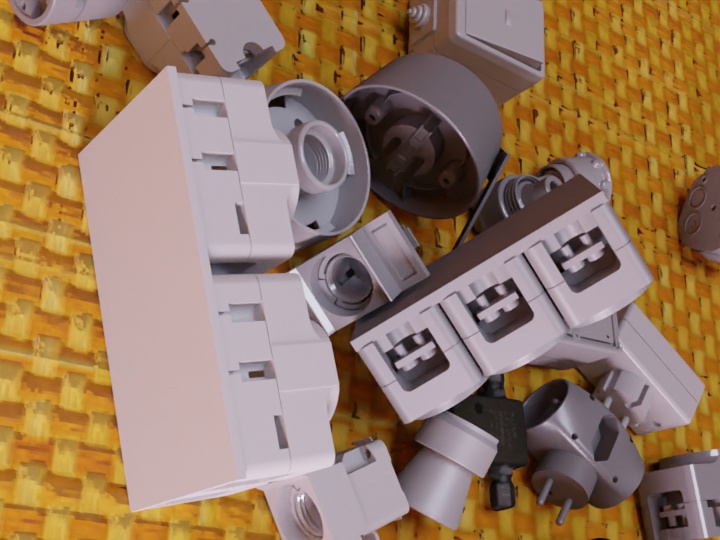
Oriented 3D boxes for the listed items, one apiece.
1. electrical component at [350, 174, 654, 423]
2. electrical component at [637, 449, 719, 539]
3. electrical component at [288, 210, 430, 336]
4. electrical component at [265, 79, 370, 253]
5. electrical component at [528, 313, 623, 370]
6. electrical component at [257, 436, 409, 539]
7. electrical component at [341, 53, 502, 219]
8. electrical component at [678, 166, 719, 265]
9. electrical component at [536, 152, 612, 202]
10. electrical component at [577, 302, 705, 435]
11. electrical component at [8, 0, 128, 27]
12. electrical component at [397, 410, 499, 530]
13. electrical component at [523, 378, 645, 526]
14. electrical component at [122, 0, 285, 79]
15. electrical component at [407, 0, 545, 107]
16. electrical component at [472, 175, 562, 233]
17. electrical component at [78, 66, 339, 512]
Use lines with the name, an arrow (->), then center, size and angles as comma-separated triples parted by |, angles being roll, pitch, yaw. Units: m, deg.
electrical component -> 0.077, 0.017, 0.591 | 0.061, 0.150, 0.089 | 57, 9, -7
electrical component -> 0.237, 0.154, 0.736 | 0.089, 0.050, 0.055 | 5, 70, -36
electrical component -> 0.000, 0.000, 0.606 | 0.042, 0.081, 0.064 | 59, 27, -3
electrical component -> -0.044, -0.059, 0.614 | 0.099, 0.064, 0.099 | 16, 69, -46
electrical component -> 0.121, 0.027, 0.690 | 0.096, 0.061, 0.061 | 13, 65, -33
electrical component -> -0.012, 0.121, 0.566 | 0.064, 0.042, 0.081 | -17, 83, -44
electrical component -> 0.035, -0.078, 0.643 | 0.099, 0.099, 0.064 | 49, 45, -11
electrical component -> 0.293, -0.041, 0.837 | 0.051, 0.080, 0.080 | 18, 62, -25
electrical component -> 0.141, -0.057, 0.751 | 0.062, 0.048, 0.048 | -7, 77, -32
electrical component -> 0.179, 0.080, 0.723 | 0.083, 0.047, 0.075 | 47, 51, -13
electrical component -> -0.152, -0.156, 0.561 | 0.047, 0.055, 0.055 | -16, 82, -44
electrical component -> 0.047, 0.110, 0.601 | 0.045, 0.045, 0.055 | 33, 82, -23
electrical component -> 0.132, 0.122, 0.673 | 0.077, 0.043, 0.079 | 46, 51, -14
electrical component -> -0.094, -0.142, 0.597 | 0.050, 0.056, 0.089 | -36, 95, -40
electrical component -> 0.077, -0.162, 0.731 | 0.096, 0.061, 0.061 | 18, 62, -31
electrical component -> 0.106, -0.043, 0.706 | 0.043, 0.062, 0.043 | 15, 64, -33
electrical component -> -0.075, 0.012, 0.519 | 0.060, 0.105, 0.186 | -1, 74, -38
